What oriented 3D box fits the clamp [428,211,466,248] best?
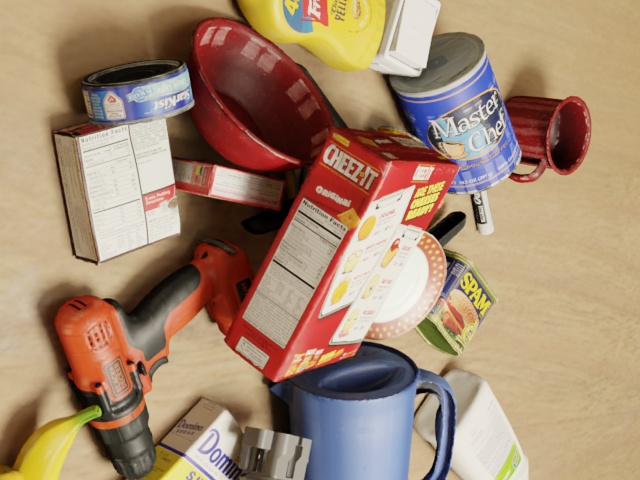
[{"bbox_3d":[0.100,0.020,1.170,0.120,0.039,0.171,20,92,-38],"label":"clamp"}]

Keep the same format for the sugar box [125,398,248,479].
[{"bbox_3d":[-0.135,0.241,0.985,0.176,0.048,0.093,-45,129,-27],"label":"sugar box"}]

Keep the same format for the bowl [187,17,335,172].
[{"bbox_3d":[-0.061,-0.114,0.921,0.162,0.055,0.162,33,34,-27],"label":"bowl"}]

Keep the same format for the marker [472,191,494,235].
[{"bbox_3d":[0.186,-0.062,1.250,0.020,0.020,0.121,-36,124,-34],"label":"marker"}]

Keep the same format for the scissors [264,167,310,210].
[{"bbox_3d":[-0.007,0.001,1.072,0.096,0.016,0.202,-39,126,-31],"label":"scissors"}]

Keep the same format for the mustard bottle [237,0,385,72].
[{"bbox_3d":[-0.021,-0.223,0.965,0.191,0.058,0.096,14,84,-46],"label":"mustard bottle"}]

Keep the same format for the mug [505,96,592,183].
[{"bbox_3d":[0.256,-0.118,1.261,0.093,0.082,0.117,42,70,-43],"label":"mug"}]

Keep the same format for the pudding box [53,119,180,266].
[{"bbox_3d":[-0.165,-0.046,0.882,0.089,0.039,0.113,-22,114,-39],"label":"pudding box"}]

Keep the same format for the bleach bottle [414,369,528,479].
[{"bbox_3d":[0.203,0.269,1.329,0.102,0.068,0.250,-52,134,-21],"label":"bleach bottle"}]

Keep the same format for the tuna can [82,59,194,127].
[{"bbox_3d":[-0.145,-0.118,0.848,0.085,0.086,0.034,-26,117,-39],"label":"tuna can"}]

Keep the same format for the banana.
[{"bbox_3d":[-0.223,0.228,0.883,0.069,0.037,0.198,7,107,-3],"label":"banana"}]

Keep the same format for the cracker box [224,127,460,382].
[{"bbox_3d":[0.020,0.010,0.940,0.164,0.072,0.214,-6,126,-63],"label":"cracker box"}]

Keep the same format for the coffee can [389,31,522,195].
[{"bbox_3d":[0.145,-0.133,1.127,0.102,0.103,0.140,-48,131,-25],"label":"coffee can"}]

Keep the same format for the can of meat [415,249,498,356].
[{"bbox_3d":[0.147,0.073,1.222,0.084,0.058,0.102,-55,133,-17],"label":"can of meat"}]

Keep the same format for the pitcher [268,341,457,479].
[{"bbox_3d":[0.043,0.235,1.099,0.144,0.149,0.243,-20,118,-42],"label":"pitcher"}]

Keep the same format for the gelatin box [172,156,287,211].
[{"bbox_3d":[-0.085,-0.051,0.936,0.089,0.073,0.030,9,93,-46],"label":"gelatin box"}]

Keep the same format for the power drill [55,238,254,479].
[{"bbox_3d":[-0.132,0.098,0.941,0.187,0.057,0.184,-36,128,-35],"label":"power drill"}]

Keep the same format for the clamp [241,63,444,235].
[{"bbox_3d":[0.030,-0.074,1.030,0.209,0.036,0.164,9,88,-29],"label":"clamp"}]
